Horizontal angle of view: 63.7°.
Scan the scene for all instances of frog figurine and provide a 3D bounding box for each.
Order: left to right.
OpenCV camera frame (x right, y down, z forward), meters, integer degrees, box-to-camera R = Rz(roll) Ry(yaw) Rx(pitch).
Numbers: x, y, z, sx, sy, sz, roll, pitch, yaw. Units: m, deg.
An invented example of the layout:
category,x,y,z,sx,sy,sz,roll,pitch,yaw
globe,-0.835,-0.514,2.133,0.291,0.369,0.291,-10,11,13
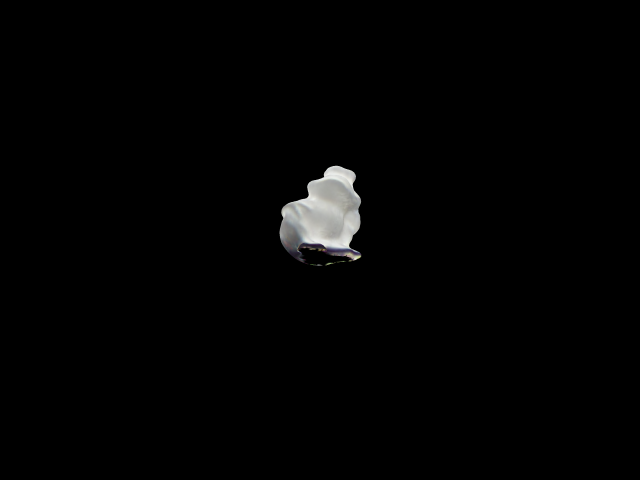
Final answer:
category,x,y,z,sx,sy,sz,roll,pitch,yaw
frog figurine,0.003,-0.043,0.850,0.137,0.162,0.120,6,-22,-14
